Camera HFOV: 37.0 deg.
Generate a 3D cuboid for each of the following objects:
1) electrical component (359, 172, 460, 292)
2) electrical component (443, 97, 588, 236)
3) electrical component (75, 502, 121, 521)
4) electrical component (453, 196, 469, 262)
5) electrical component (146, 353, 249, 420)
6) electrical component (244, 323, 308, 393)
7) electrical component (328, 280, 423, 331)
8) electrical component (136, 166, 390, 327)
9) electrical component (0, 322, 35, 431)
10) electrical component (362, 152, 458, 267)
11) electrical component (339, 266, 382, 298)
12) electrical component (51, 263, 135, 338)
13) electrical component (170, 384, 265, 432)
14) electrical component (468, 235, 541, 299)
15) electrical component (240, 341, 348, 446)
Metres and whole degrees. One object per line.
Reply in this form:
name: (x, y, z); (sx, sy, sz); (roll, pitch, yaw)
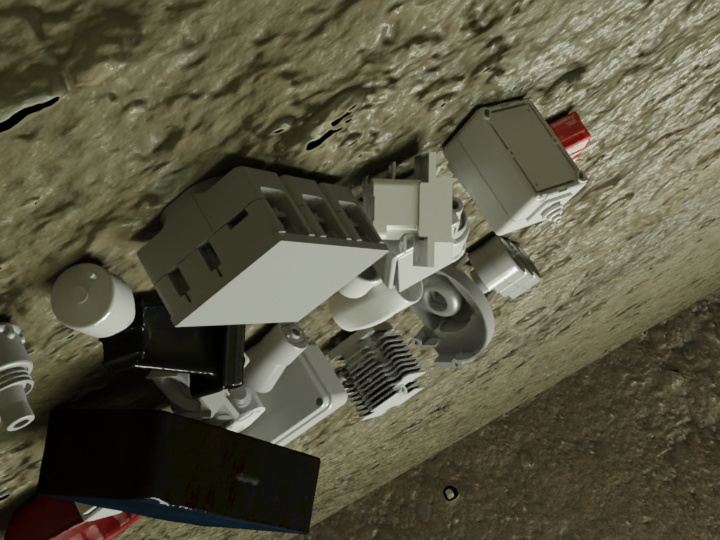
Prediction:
electrical component: (0.038, -0.030, 0.834); (0.062, 0.061, 0.096); (-29, 164, -10)
electrical component: (0.115, -0.069, 0.795); (0.062, 0.096, 0.061); (-19, 161, -39)
electrical component: (-0.231, 0.186, 0.990); (0.096, 0.061, 0.061); (-37, 164, 18)
electrical component: (0.072, -0.038, 0.912); (0.048, 0.048, 0.062); (-25, 156, -23)
electrical component: (-0.124, 0.078, 0.838); (0.042, 0.081, 0.063); (-8, -146, 44)
electrical component: (-0.079, 0.076, 0.981); (0.065, 0.044, 0.044); (-45, 160, 26)
electrical component: (0.021, 0.014, 0.965); (0.077, 0.043, 0.079); (-27, -170, 38)
electrical component: (-0.060, -0.015, 0.692); (0.089, 0.061, 0.150); (-38, 164, 20)
electrical component: (-0.216, 0.065, 0.643); (0.048, 0.062, 0.048); (-29, 165, -9)
electrical component: (0.033, -0.043, 0.768); (0.064, 0.081, 0.042); (0, -179, -11)
electrical component: (0.000, 0.000, 0.899); (0.040, 0.040, 0.046); (-24, 168, -25)
electrical component: (-0.158, 0.022, 0.659); (0.040, 0.040, 0.078); (-32, 165, 1)
electrical component: (-0.134, 0.128, 1.014); (0.080, 0.051, 0.080); (-29, 164, -9)
electrical component: (0.145, 0.007, 1.174); (0.074, 0.052, 0.138); (-36, 164, 14)
electrical component: (-0.081, 0.129, 1.071); (0.113, 0.078, 0.057); (-36, 167, 16)
